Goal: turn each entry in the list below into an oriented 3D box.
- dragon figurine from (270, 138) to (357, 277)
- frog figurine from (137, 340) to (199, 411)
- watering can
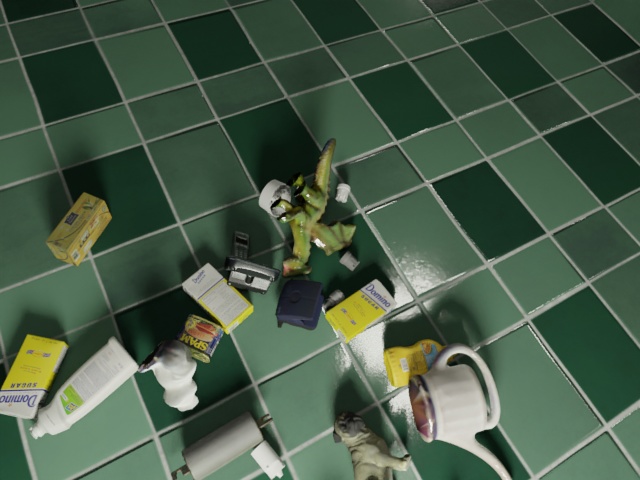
[{"bbox_3d":[0.004,-0.074,1.467,0.240,0.416,0.122,44,-21,-21],"label":"dragon figurine"},{"bbox_3d":[-0.331,0.315,1.199,0.135,0.158,0.125,-37,15,34],"label":"frog figurine"},{"bbox_3d":[0.334,0.428,1.227,0.225,0.352,0.102,-7,-17,-12],"label":"watering can"}]
